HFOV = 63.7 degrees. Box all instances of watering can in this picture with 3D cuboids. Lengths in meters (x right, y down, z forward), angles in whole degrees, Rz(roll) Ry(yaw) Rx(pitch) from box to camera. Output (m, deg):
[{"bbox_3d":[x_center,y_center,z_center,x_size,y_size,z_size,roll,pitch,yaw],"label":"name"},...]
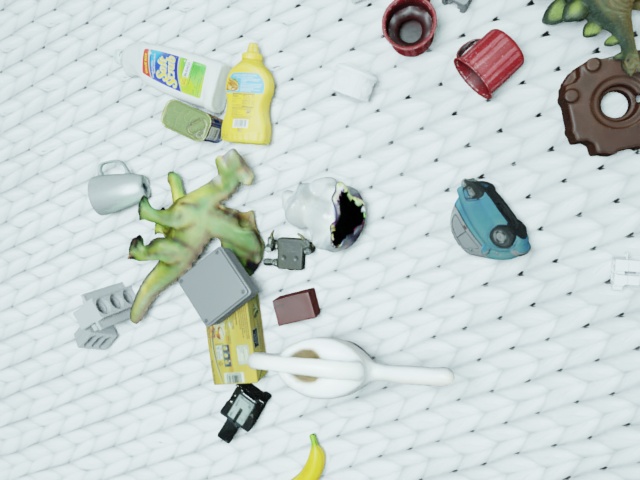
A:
[{"bbox_3d":[0.052,0.226,0.896,0.347,0.222,0.105,2,78,13],"label":"watering can"}]

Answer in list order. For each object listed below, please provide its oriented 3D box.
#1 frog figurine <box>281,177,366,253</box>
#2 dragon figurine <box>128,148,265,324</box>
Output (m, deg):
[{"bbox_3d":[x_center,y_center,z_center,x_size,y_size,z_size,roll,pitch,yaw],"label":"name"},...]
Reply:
[{"bbox_3d":[0.003,-0.049,0.969,0.159,0.124,0.136,5,106,49],"label":"frog figurine"},{"bbox_3d":[-0.233,0.009,1.021,0.243,0.123,0.405,16,106,4],"label":"dragon figurine"}]
